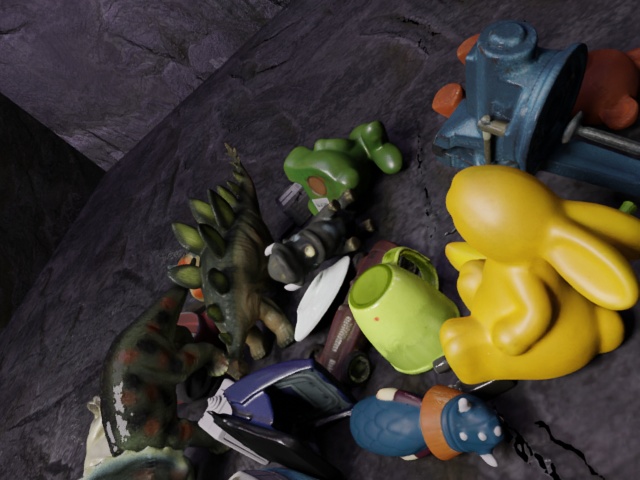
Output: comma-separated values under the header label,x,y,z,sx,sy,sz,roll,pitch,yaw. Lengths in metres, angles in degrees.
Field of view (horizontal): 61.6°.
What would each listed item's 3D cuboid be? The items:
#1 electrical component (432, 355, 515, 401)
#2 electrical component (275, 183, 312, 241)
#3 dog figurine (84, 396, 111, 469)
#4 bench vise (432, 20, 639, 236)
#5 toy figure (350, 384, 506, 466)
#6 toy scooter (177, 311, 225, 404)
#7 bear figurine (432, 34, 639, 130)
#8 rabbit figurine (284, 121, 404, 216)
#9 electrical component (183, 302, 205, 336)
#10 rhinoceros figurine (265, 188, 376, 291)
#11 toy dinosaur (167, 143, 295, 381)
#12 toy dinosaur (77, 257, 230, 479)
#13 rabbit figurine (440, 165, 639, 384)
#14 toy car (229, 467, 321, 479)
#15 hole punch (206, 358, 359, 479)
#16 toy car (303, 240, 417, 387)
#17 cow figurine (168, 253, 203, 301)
label,x,y,z,sx,sy,sz,roll,pitch,yaw
electrical component,0.147,0.111,0.489,0.094,0.021,0.063,-36,30,25
electrical component,-0.048,-0.058,0.954,0.119,0.047,0.075,-44,28,7
dog figurine,-0.299,0.337,0.784,0.172,0.121,0.190,113,163,-64
bench vise,0.222,-0.089,0.507,0.241,0.223,0.129,27,57,29
toy figure,0.092,0.157,0.466,0.154,0.064,0.058,-20,30,44
toy scooter,-0.209,0.166,0.856,0.135,0.075,0.184,5,56,38
bear figurine,0.245,-0.171,0.594,0.196,0.132,0.120,1,60,63
rabbit figurine,0.051,-0.134,0.838,0.170,0.121,0.159,-47,18,-30
electrical component,-0.235,0.151,0.968,0.102,0.045,0.078,-16,14,42
rhinoceros figurine,-0.001,-0.002,0.718,0.112,0.073,0.190,-27,7,34
toy dinosaur,-0.120,0.014,0.808,0.105,0.198,0.472,-34,33,20
toy dinosaur,-0.209,0.189,0.664,0.131,0.192,0.405,-25,62,20
rabbit figurine,0.156,0.022,0.409,0.162,0.173,0.122,-2,30,44
toy car,-0.045,0.258,0.496,0.162,0.102,0.109,2,55,54
hole punch,-0.031,0.180,0.551,0.116,0.142,0.092,-3,52,36
toy car,0.045,0.086,0.638,0.089,0.053,0.202,0,53,52
cow figurine,-0.193,0.034,0.962,0.085,0.127,0.195,-40,26,23
